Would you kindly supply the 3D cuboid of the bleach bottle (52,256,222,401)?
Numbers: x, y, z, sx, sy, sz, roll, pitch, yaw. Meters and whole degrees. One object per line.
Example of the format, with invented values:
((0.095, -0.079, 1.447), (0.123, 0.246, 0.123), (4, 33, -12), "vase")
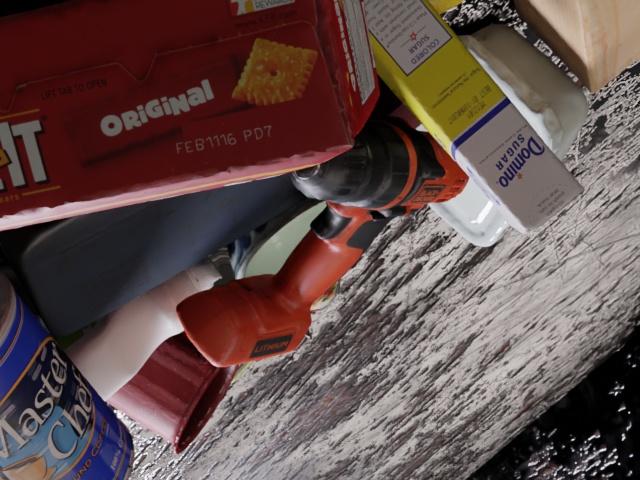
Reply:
((-0.176, 0.087, 0.727), (0.250, 0.103, 0.068), (-33, 130, -6), "bleach bottle")

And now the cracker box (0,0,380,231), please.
((-0.063, -0.060, 0.425), (0.164, 0.072, 0.213), (-12, -169, 8), "cracker box")

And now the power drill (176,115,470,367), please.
((-0.004, 0.001, 0.658), (0.188, 0.057, 0.184), (-44, 159, 25), "power drill")

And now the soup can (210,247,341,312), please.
((-0.041, 0.031, 0.856), (0.102, 0.068, 0.069), (-9, 147, -49), "soup can")

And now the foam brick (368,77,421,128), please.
((0.035, -0.092, 0.726), (0.078, 0.053, 0.051), (-42, 158, 14), "foam brick")

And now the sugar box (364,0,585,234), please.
((0.068, -0.084, 0.593), (0.048, 0.176, 0.093), (-38, -177, 6), "sugar box")

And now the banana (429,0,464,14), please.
((0.074, -0.174, 0.600), (0.070, 0.037, 0.197), (-14, 171, 9), "banana")

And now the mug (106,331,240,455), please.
((-0.114, 0.094, 0.804), (0.093, 0.081, 0.117), (-50, 167, -48), "mug")

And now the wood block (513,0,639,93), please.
((0.175, -0.186, 0.679), (0.090, 0.091, 0.206), (-38, 159, 5), "wood block")

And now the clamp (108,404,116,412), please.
((-0.189, 0.113, 0.853), (0.120, 0.039, 0.171), (-39, 166, -5), "clamp")

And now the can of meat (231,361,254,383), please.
((-0.094, 0.081, 0.902), (0.083, 0.057, 0.102), (-2, 141, -51), "can of meat")

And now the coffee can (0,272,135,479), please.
((-0.184, 0.098, 0.608), (0.102, 0.103, 0.140), (-33, 128, -6), "coffee can")
